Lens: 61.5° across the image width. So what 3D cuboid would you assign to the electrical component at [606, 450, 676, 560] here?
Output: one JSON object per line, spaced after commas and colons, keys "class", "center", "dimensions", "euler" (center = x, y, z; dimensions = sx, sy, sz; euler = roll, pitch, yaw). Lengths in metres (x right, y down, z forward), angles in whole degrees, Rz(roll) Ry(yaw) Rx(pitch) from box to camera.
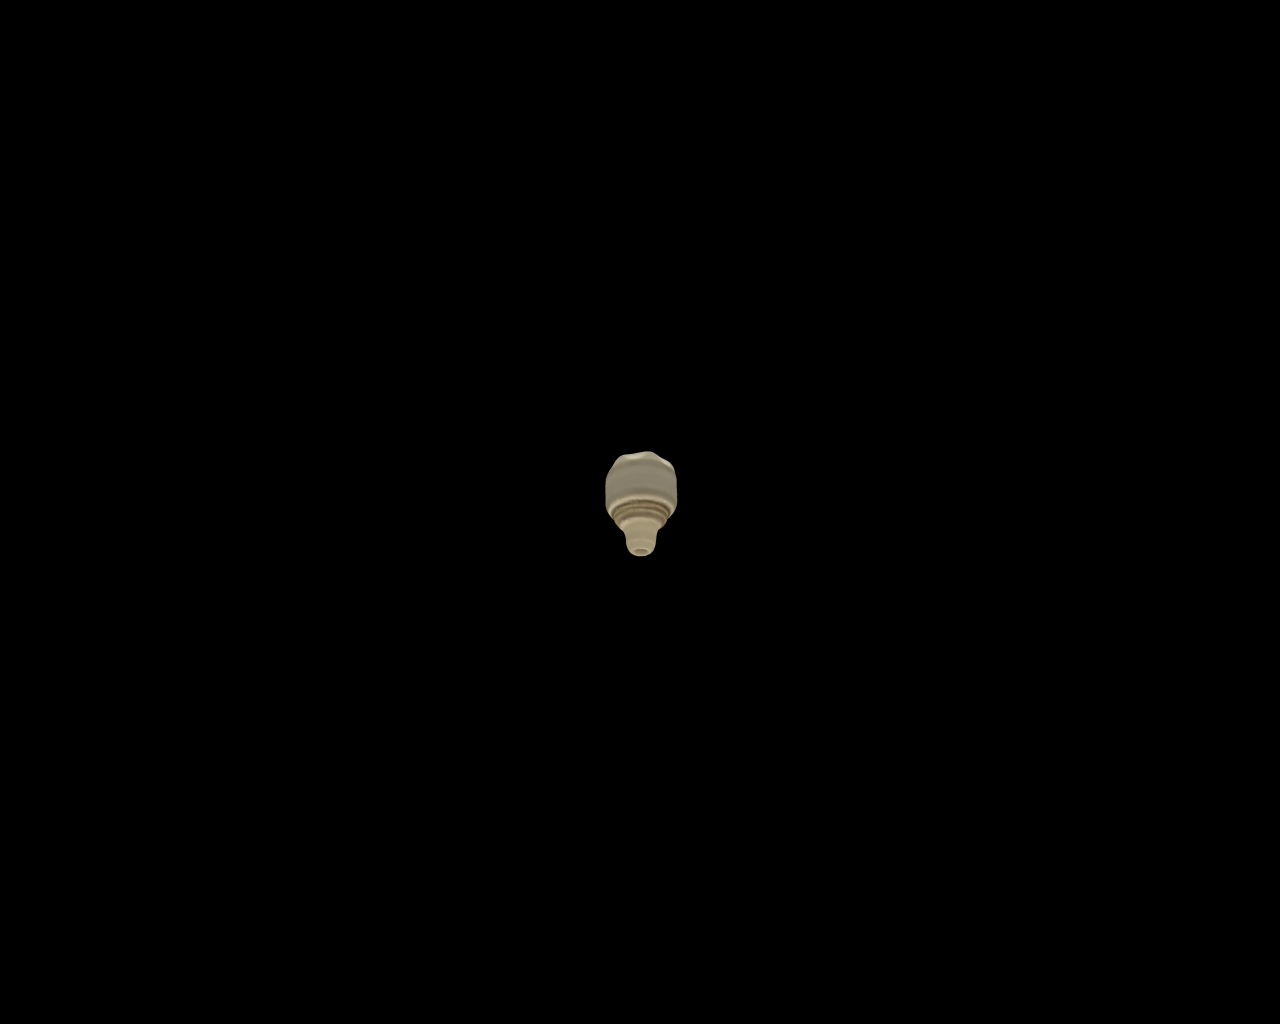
{"class": "electrical component", "center": [0.001, -0.003, 0.650], "dimensions": [0.043, 0.062, 0.043], "euler": [0, -28, 0]}
